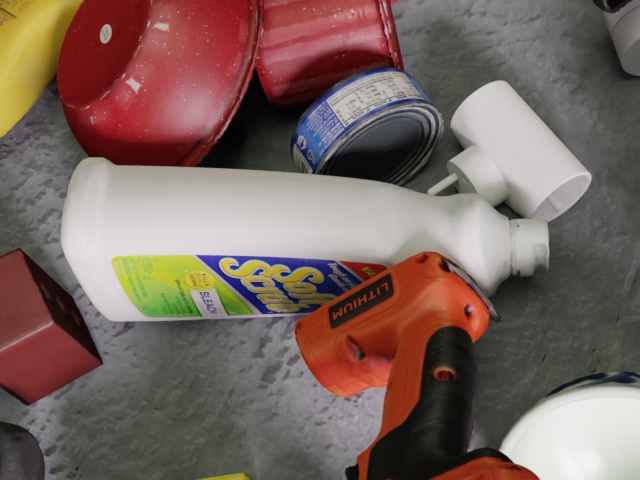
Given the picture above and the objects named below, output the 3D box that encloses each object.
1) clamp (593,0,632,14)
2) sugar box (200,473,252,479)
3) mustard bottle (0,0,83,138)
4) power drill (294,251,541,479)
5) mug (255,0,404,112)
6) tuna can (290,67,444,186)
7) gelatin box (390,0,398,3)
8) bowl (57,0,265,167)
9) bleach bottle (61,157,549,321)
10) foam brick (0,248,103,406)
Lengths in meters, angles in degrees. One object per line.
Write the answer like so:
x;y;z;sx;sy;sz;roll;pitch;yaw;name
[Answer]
0.246;-0.190;0.611;0.165;0.036;0.209;1;38;19;clamp
-0.068;0.212;0.527;0.093;0.048;0.176;-11;63;5;sugar box
-0.181;-0.157;0.706;0.096;0.058;0.191;29;73;37;mustard bottle
0.021;0.104;0.502;0.185;0.057;0.187;-29;33;25;power drill
0.003;-0.131;0.655;0.081;0.093;0.117;-12;34;9;mug
0.026;-0.058;0.611;0.086;0.086;0.034;-30;63;-5;tuna can
0.043;-0.210;0.684;0.030;0.073;0.089;-15;63;1;gelatin box
-0.106;-0.109;0.630;0.162;0.055;0.162;-22;57;38;bowl
-0.004;0.001;0.580;0.251;0.102;0.068;-1;56;9;bleach bottle
-0.166;0.050;0.600;0.051;0.078;0.053;-29;65;-3;foam brick
